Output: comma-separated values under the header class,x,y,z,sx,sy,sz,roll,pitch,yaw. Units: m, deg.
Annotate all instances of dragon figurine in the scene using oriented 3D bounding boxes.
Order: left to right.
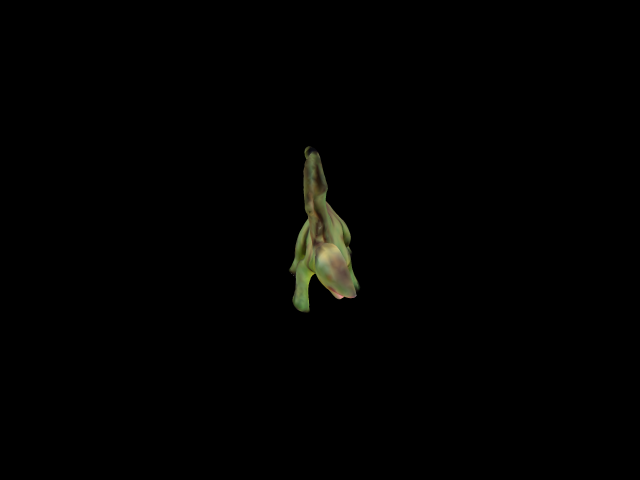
class,x,y,z,sx,sy,sz,roll,pitch,yaw
dragon figurine,0.003,-0.043,0.850,0.122,0.237,0.420,-5,42,-6
